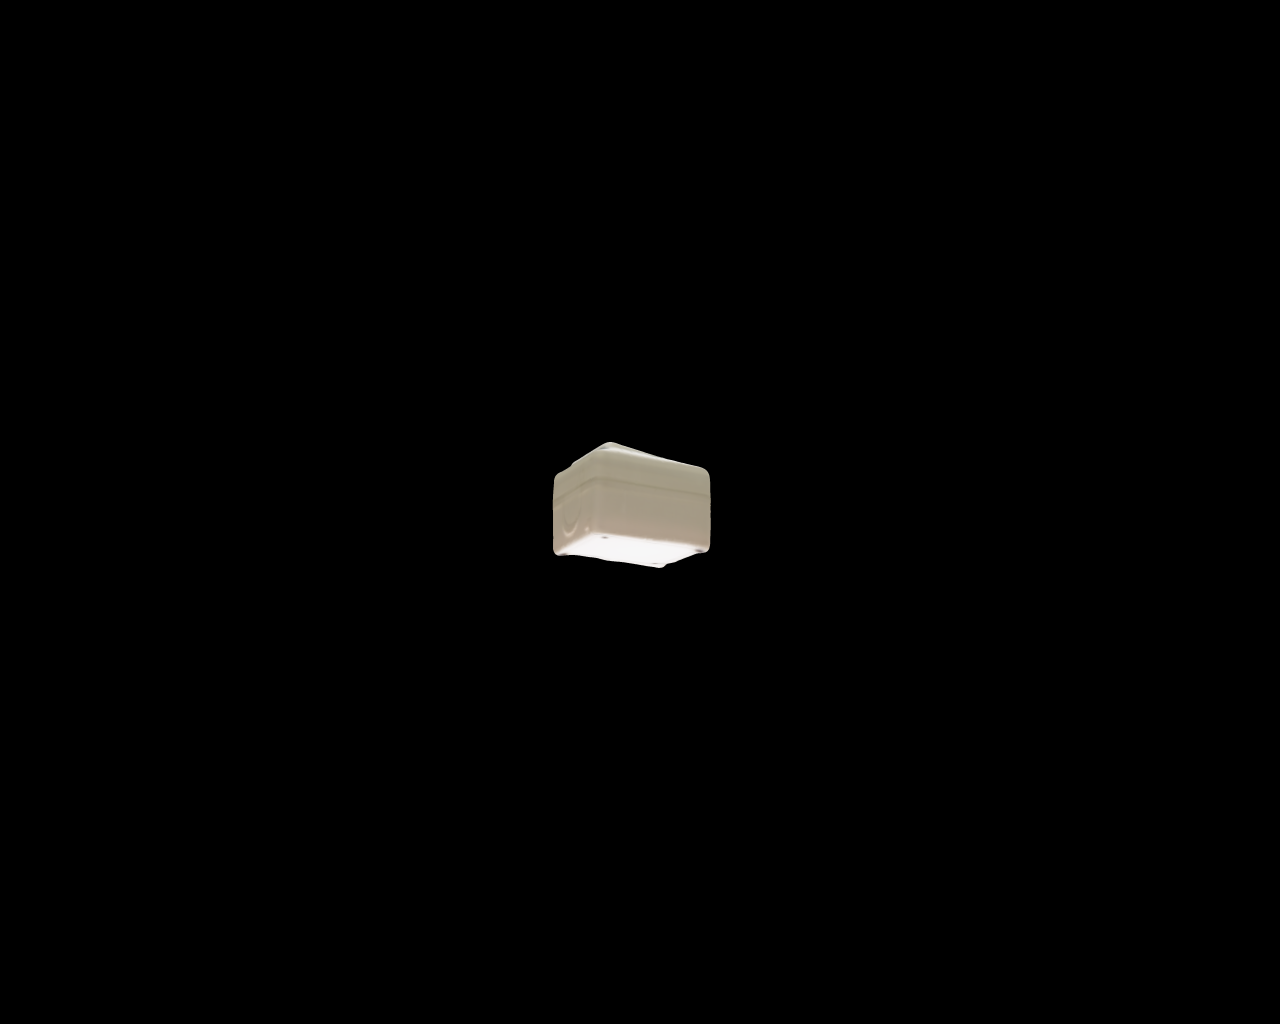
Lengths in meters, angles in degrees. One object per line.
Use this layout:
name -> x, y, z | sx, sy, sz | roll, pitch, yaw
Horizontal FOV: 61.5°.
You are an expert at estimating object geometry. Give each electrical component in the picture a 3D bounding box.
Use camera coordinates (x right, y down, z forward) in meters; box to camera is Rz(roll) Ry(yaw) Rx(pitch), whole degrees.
electrical component -> 0.001, -0.003, 0.650 | 0.096, 0.061, 0.061 | 9, -19, -29
